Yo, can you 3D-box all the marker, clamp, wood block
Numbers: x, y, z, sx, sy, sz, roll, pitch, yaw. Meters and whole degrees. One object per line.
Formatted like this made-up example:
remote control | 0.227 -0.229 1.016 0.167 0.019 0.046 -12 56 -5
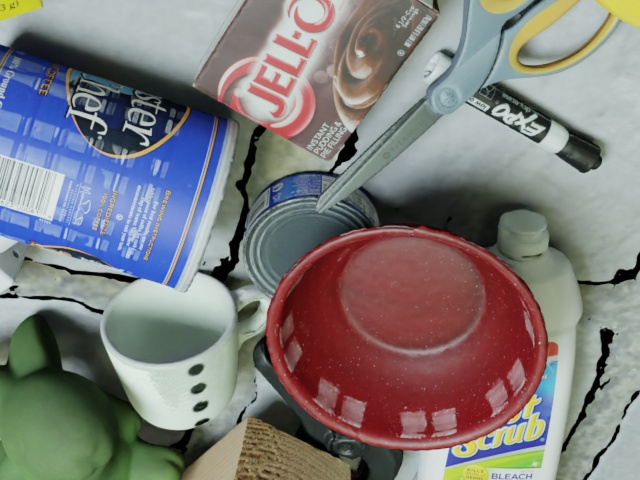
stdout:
marker | 0.113 -0.071 0.615 0.121 0.020 0.020 27 122 -17
clamp | 0.009 0.129 0.751 0.120 0.039 0.171 12 128 7
wood block | -0.075 0.224 0.767 0.090 0.090 0.206 30 131 -19

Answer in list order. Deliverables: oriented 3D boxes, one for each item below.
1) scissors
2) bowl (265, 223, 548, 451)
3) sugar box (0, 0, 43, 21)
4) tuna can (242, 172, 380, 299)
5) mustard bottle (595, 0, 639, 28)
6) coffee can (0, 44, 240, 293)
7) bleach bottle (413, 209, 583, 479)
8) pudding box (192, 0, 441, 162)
scissors | 0.066 -0.098 0.576 0.202 0.016 0.096 -27 114 5
bowl | 0.052 0.047 0.629 0.162 0.055 0.162 5 123 8
sugar box | -0.193 -0.184 0.499 0.093 0.048 0.176 -28 135 -30
tuna can | -0.004 0.001 0.661 0.086 0.033 0.086 1 126 1
mustard bottle | 0.226 -0.117 0.554 0.191 0.058 0.096 35 107 -21
coffee can | -0.127 -0.039 0.593 0.140 0.103 0.103 17 124 -11
bleach bottle | 0.115 0.093 0.709 0.102 0.068 0.251 2 123 4
pudding box | -0.003 -0.109 0.578 0.090 0.039 0.114 28 122 -16
